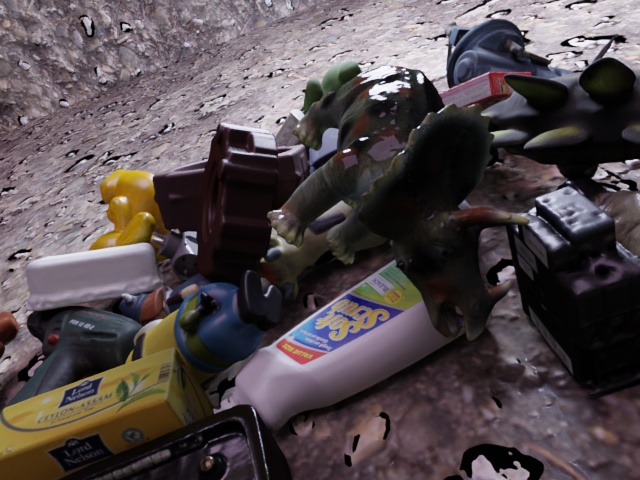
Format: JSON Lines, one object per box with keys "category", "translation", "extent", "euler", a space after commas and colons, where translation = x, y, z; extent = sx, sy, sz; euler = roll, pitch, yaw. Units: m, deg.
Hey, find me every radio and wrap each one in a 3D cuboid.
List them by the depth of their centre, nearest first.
{"category": "radio", "translation": [-0.127, 0.217, 0.379], "extent": [0.230, 0.073, 0.131], "euler": [-21, 31, 0]}

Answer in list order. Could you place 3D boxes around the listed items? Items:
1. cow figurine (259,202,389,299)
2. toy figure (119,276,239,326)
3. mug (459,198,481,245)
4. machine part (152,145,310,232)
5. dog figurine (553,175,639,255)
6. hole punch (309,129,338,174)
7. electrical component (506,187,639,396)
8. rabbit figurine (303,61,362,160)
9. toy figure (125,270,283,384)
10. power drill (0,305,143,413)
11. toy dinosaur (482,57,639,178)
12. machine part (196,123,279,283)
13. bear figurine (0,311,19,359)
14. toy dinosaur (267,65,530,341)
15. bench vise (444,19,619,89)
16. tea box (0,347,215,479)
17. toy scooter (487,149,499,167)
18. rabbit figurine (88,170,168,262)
{"category": "cow figurine", "translation": [-0.001, -0.002, 0.642], "extent": [0.195, 0.085, 0.127], "euler": [-19, 24, 4]}
{"category": "toy figure", "translation": [-0.169, 0.075, 0.641], "extent": [0.155, 0.064, 0.058], "euler": [-15, 39, 10]}
{"category": "mug", "translation": [0.125, -0.035, 0.583], "extent": [0.081, 0.107, 0.110], "euler": [-30, 28, -10]}
{"category": "machine part", "translation": [-0.117, -0.075, 0.769], "extent": [0.202, 0.087, 0.201], "euler": [-7, 15, 7]}
{"category": "dog figurine", "translation": [0.266, 0.014, 0.446], "extent": [0.191, 0.121, 0.172], "euler": [-12, 25, 44]}
{"category": "hole punch", "translation": [0.043, -0.128, 0.765], "extent": [0.116, 0.092, 0.142], "euler": [5, 36, -1]}
{"category": "electrical component", "translation": [0.195, 0.031, 0.408], "extent": [0.058, 0.134, 0.115], "euler": [-21, 32, 2]}
{"category": "rabbit figurine", "translation": [0.022, -0.206, 0.910], "extent": [0.170, 0.121, 0.159], "euler": [-55, -7, -8]}
{"category": "toy figure", "translation": [-0.118, 0.097, 0.514], "extent": [0.180, 0.082, 0.089], "euler": [-30, 17, 27]}
{"category": "power drill", "translation": [-0.315, 0.156, 0.606], "extent": [0.232, 0.085, 0.207], "euler": [-2, 29, 28]}
{"category": "toy dinosaur", "translation": [0.254, -0.121, 0.542], "extent": [0.198, 0.105, 0.472], "euler": [0, -2, -44]}
{"category": "machine part", "translation": [-0.096, -0.038, 0.579], "extent": [0.056, 0.179, 0.179], "euler": [6, 23, -20]}
{"category": "bear figurine", "translation": [-0.445, 0.131, 0.679], "extent": [0.196, 0.120, 0.132], "euler": [14, 42, 43]}
{"category": "toy dinosaur", "translation": [0.062, -0.096, 0.509], "extent": [0.192, 0.131, 0.405], "euler": [-34, 35, 27]}
{"category": "bench vise", "translation": [0.266, -0.258, 0.777], "extent": [0.224, 0.128, 0.241], "euler": [-9, 44, -18]}
{"category": "tea box", "translation": [-0.184, 0.172, 0.465], "extent": [0.170, 0.098, 0.068], "euler": [-21, 30, 5]}
{"category": "toy scooter", "translation": [0.162, -0.133, 0.748], "extent": [0.135, 0.075, 0.184], "euler": [-16, 28, 9]}
{"category": "rabbit figurine", "translation": [-0.284, -0.011, 0.831], "extent": [0.163, 0.121, 0.173], "euler": [14, 61, 38]}
